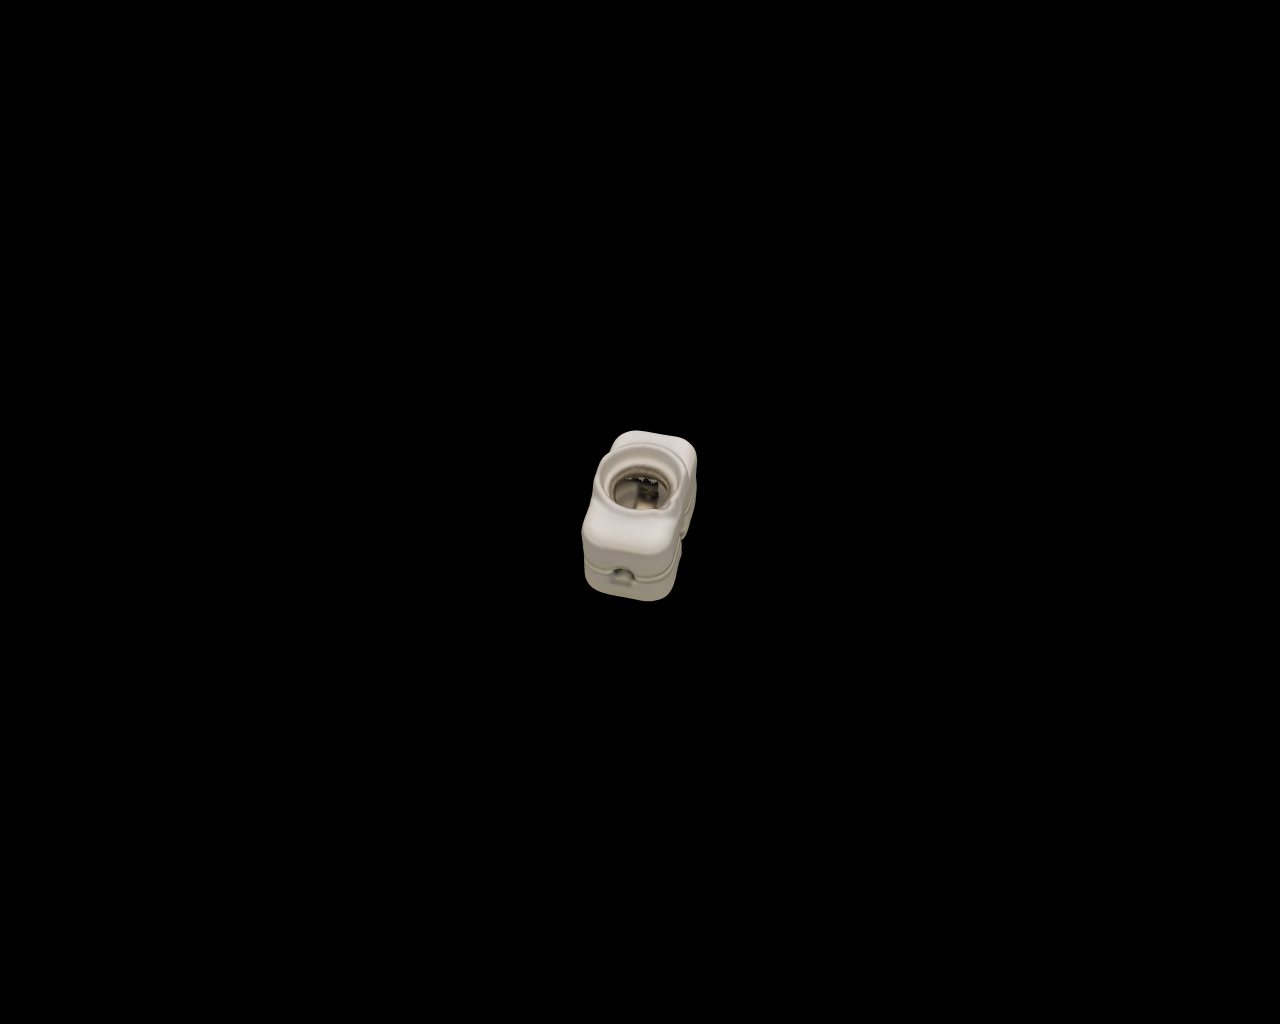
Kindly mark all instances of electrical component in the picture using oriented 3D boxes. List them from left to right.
[{"bbox_3d":[0.001,-0.003,0.650,0.054,0.095,0.059,11,-39,9],"label":"electrical component"}]
